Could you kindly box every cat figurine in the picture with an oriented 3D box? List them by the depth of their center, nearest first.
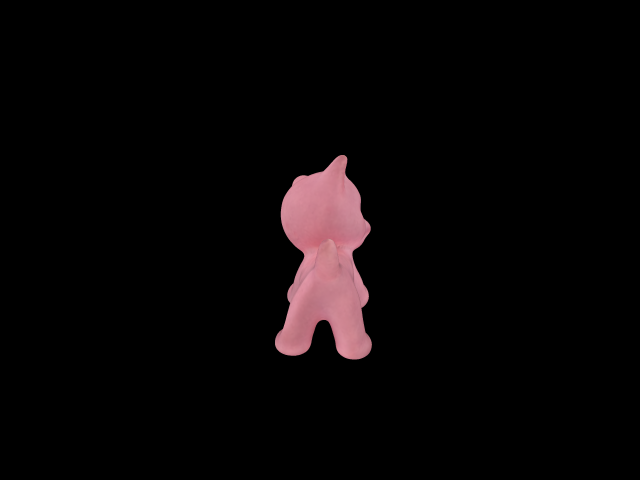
[{"bbox_3d":[0.004,0.001,0.400,0.067,0.118,0.127,0,24,0],"label":"cat figurine"}]
